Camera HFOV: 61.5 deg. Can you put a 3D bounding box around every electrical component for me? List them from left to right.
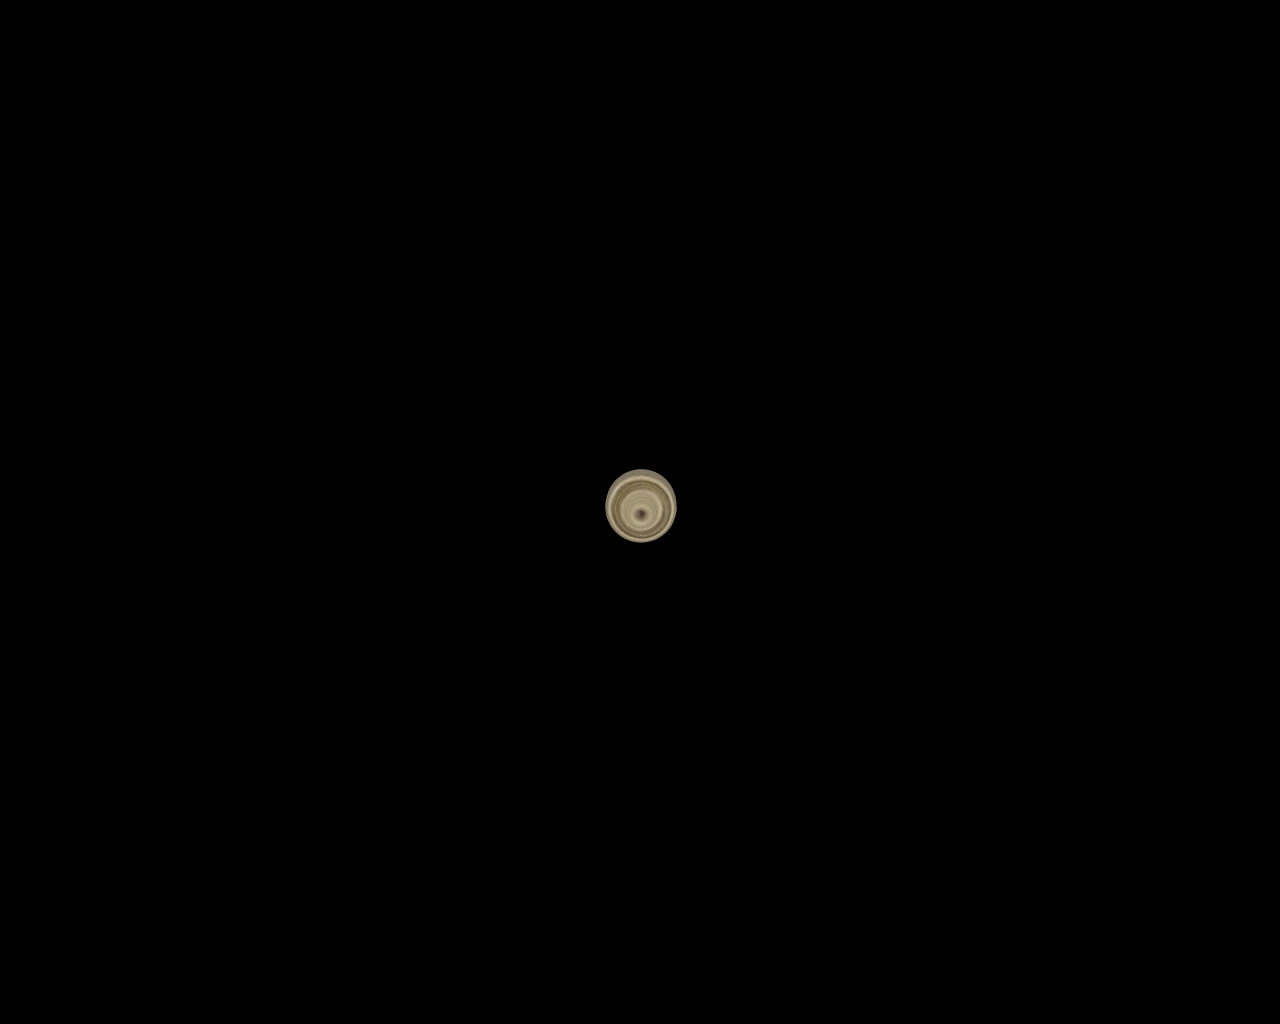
[{"bbox_3d":[0.001,-0.003,0.650,0.043,0.043,0.062,0,8,0],"label":"electrical component"}]
